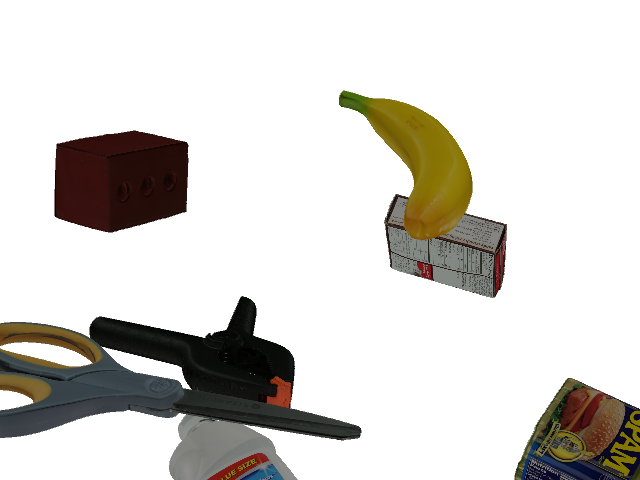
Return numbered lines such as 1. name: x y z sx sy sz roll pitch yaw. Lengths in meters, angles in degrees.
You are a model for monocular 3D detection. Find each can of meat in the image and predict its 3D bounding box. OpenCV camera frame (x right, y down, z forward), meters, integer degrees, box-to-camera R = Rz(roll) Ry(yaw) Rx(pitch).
1. can of meat: 0.203 0.157 0.793 0.084 0.057 0.101 24 41 24

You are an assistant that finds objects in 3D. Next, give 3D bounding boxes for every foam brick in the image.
1. foam brick: -0.135 -0.042 0.729 0.051 0.053 0.078 16 22 32

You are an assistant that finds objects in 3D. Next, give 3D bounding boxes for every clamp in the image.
1. clamp: -0.079 0.095 0.918 0.164 0.036 0.210 -11 22 -39

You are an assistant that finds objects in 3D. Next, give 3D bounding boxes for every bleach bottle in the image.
1. bleach bottle: -0.049 0.202 0.726 0.102 0.068 0.251 -17 35 -20

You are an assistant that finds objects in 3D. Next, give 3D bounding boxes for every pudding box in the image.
1. pudding box: 0.120 0.006 1.023 0.114 0.039 0.090 15 -28 16

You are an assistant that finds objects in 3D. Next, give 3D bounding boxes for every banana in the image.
1. banana: 0.065 -0.050 0.708 0.069 0.037 0.198 -4 29 -11

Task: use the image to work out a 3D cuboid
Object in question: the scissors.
1. scissors: -0.091 0.079 0.493 0.202 0.016 0.096 15 28 26
